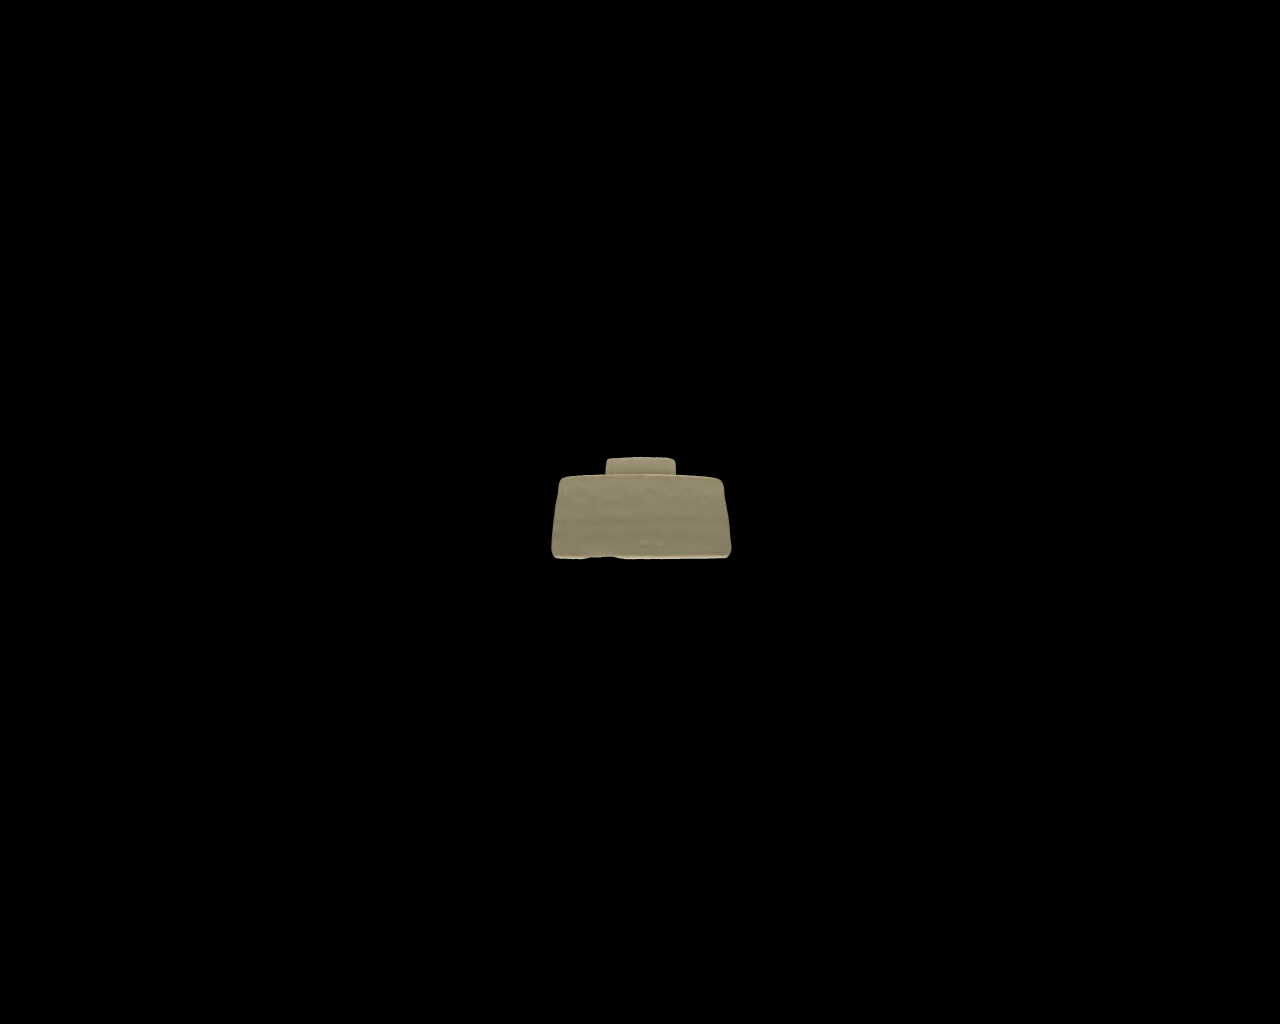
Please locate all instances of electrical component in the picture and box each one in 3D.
[{"bbox_3d":[0.001,-0.003,0.650,0.108,0.060,0.108,0,-2,0],"label":"electrical component"}]
